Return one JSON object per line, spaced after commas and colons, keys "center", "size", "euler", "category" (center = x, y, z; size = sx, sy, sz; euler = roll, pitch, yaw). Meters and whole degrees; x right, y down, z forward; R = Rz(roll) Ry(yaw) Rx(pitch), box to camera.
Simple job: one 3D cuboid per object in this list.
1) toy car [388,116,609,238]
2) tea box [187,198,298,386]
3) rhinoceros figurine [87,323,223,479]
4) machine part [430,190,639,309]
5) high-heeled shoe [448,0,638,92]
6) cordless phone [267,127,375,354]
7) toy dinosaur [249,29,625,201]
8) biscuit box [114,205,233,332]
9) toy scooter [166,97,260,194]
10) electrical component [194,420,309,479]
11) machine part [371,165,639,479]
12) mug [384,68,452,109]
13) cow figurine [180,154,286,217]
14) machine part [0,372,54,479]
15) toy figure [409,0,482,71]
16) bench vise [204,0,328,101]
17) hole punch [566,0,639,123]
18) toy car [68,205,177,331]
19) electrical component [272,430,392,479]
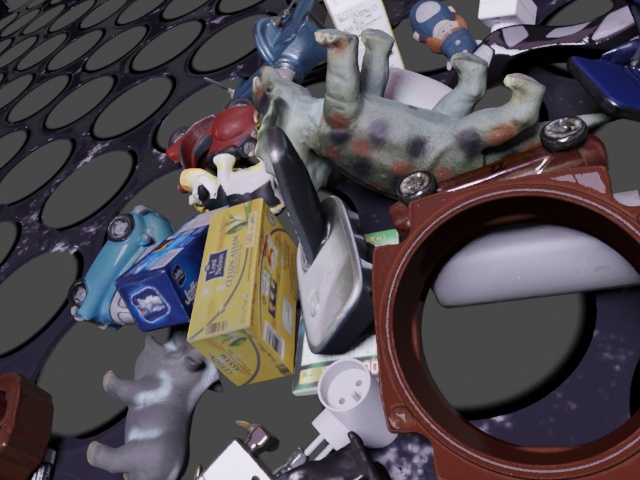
{"center": [0.166, -0.043, 0.506], "size": [0.202, 0.089, 0.053], "euler": [-19, 40, 13], "category": "toy car"}
{"center": [-0.073, 0.051, 0.560], "size": [0.068, 0.098, 0.170], "euler": [-17, 43, 16], "category": "tea box"}
{"center": [-0.153, 0.149, 0.535], "size": [0.112, 0.073, 0.190], "euler": [-15, 45, 21], "category": "rhinoceros figurine"}
{"center": [0.181, 0.011, 0.455], "size": [0.243, 0.079, 0.079], "euler": [-11, 46, 25], "category": "machine part"}
{"center": [0.276, -0.198, 0.624], "size": [0.249, 0.086, 0.145], "euler": [-38, 70, 21], "category": "high-heeled shoe"}
{"center": [-0.001, -0.001, 0.478], "size": [0.089, 0.184, 0.147], "euler": [-18, 44, 7], "category": "cordless phone"}
{"center": [0.094, -0.106, 0.569], "size": [0.405, 0.192, 0.131], "euler": [19, 31, 8], "category": "toy dinosaur"}
{"center": [-0.141, 0.024, 0.593], "size": [0.059, 0.062, 0.203], "euler": [-16, 18, 17], "category": "biscuit box"}
{"center": [-0.159, -0.134, 0.805], "size": [0.184, 0.075, 0.135], "euler": [-16, 47, 20], "category": "toy scooter"}
{"center": [-0.068, 0.202, 0.458], "size": [0.078, 0.045, 0.102], "euler": [35, 74, 17], "category": "electrical component"}
{"center": [0.142, 0.060, 0.370], "size": [0.201, 0.087, 0.201], "euler": [-10, 72, 24], "category": "machine part"}
{"center": [0.113, -0.152, 0.650], "size": [0.107, 0.080, 0.109], "euler": [25, 60, 35], "category": "mug"}
{"center": [-0.116, -0.061, 0.714], "size": [0.167, 0.068, 0.098], "euler": [-7, 71, 28], "category": "cow figurine"}
{"center": [-0.369, 0.236, 0.586], "size": [0.179, 0.056, 0.179], "euler": [-25, 40, 23], "category": "machine part"}
{"center": [0.174, -0.296, 0.767], "size": [0.064, 0.058, 0.155], "euler": [-60, 33, 31], "category": "toy figure"}
{"center": [-0.070, -0.277, 0.860], "size": [0.241, 0.128, 0.224], "euler": [-28, 48, 38], "category": "bench vise"}
{"center": [0.317, -0.166, 0.501], "size": [0.116, 0.092, 0.142], "euler": [11, 38, -16], "category": "hole punch"}
{"center": [-0.218, 0.046, 0.655], "size": [0.103, 0.109, 0.161], "euler": [26, 75, 25], "category": "toy car"}
{"center": [-0.003, 0.199, 0.395], "size": [0.119, 0.074, 0.048], "euler": [-31, 41, -4], "category": "electrical component"}
